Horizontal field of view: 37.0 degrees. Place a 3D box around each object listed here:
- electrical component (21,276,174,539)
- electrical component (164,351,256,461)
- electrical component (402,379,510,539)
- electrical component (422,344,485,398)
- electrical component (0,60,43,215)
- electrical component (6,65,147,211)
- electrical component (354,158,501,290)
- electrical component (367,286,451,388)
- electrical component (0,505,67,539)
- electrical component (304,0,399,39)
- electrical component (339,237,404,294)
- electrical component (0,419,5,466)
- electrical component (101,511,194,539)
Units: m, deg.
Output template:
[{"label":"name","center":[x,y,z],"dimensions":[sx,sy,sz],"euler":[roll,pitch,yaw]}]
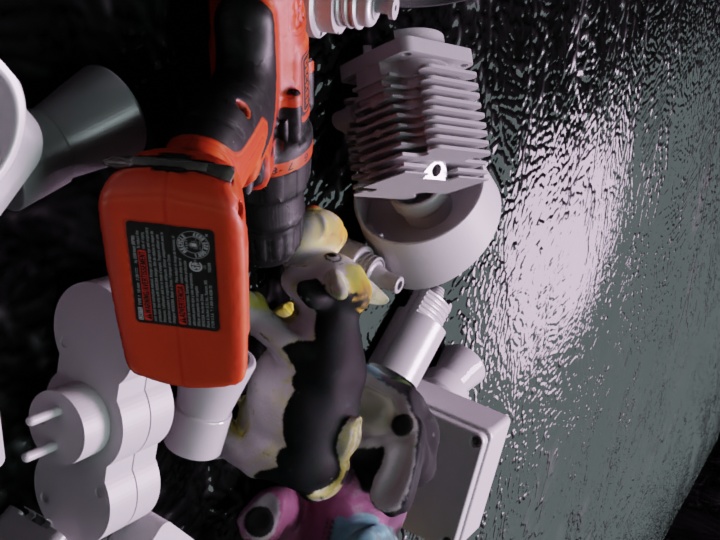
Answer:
[{"label":"electrical component","center":[-0.132,0.071,0.517],"dimensions":[0.074,0.052,0.138],"euler":[-19,126,-57]},{"label":"electrical component","center":[-0.089,0.076,0.618],"dimensions":[0.044,0.044,0.065],"euler":[-15,128,-59]},{"label":"electrical component","center":[0.053,0.152,0.871],"dimensions":[0.056,0.109,0.108],"euler":[-18,125,-61]},{"label":"electrical component","center":[0.079,0.099,0.951],"dimensions":[0.055,0.045,0.045],"euler":[-45,146,-38]},{"label":"electrical component","center":[-0.156,-0.056,0.366],"dimensions":[0.053,0.059,0.095],"euler":[-59,153,-17]},{"label":"electrical component","center":[-0.127,-0.053,0.446],"dimensions":[0.065,0.044,0.044],"euler":[-39,142,-38]},{"label":"electrical component","center":[0.045,-0.040,0.725],"dimensions":[0.099,0.099,0.064],"euler":[-58,146,-19]},{"label":"electrical component","center":[0.044,0.048,0.847],"dimensions":[0.081,0.043,0.043],"euler":[-60,153,-15]},{"label":"electrical component","center":[-0.171,0.153,0.521],"dimensions":[0.063,0.042,0.081],"euler":[-53,151,-35]},{"label":"electrical component","center":[-0.019,-0.139,0.550],"dimensions":[0.040,0.078,0.040],"euler":[11,90,-75]},{"label":"electrical component","center":[0.000,0.000,0.705],"dimensions":[0.035,0.061,0.035],"euler":[-42,144,-42]},{"label":"electrical component","center":[-0.186,0.054,0.407],"dimensions":[0.100,0.048,0.099],"euler":[-35,139,-47]},{"label":"electrical component","center":[-0.123,0.195,0.619],"dimensions":[0.089,0.062,0.150],"euler":[-58,153,-19]}]
